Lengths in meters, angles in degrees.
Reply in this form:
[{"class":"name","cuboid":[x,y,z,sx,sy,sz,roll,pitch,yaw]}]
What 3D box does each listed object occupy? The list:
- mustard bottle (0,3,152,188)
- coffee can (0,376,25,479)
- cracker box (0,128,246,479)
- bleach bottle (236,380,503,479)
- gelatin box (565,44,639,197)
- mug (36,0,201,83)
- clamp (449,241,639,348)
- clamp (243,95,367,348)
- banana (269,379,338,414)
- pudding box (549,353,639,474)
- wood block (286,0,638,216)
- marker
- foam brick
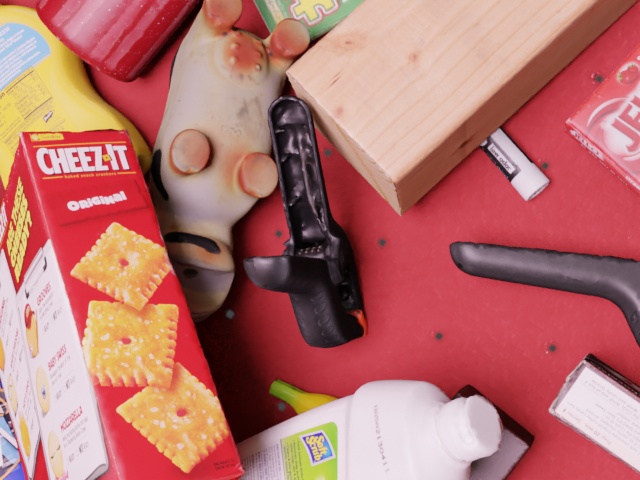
[{"class":"mustard bottle","cuboid":[-0.201,-0.101,0.727,0.096,0.058,0.192,-39,77,13]},{"class":"coffee can","cuboid":[-0.220,0.129,0.690,0.103,0.102,0.140,-35,77,10]},{"class":"cracker box","cuboid":[-0.127,0.070,0.602,0.164,0.072,0.214,-55,49,49]},{"class":"bleach bottle","cuboid":[-0.002,0.148,0.590,0.251,0.067,0.102,-32,62,38]},{"class":"gelatin box","cuboid":[0.193,-0.071,0.594,0.089,0.030,0.073,-46,75,2]},{"class":"mug","cuboid":[-0.138,-0.166,0.704,0.081,0.093,0.117,-49,62,11]},{"class":"clamp","cuboid":[0.190,0.019,0.616,0.164,0.036,0.210,-40,81,-3]},{"class":"clamp","cuboid":[-0.004,0.001,0.621,0.039,0.171,0.120,2,65,16]},{"class":"banana","cuboid":[0.012,0.180,0.653,0.070,0.037,0.198,-14,72,29]},{"class":"pudding box","cuboid":[0.185,0.109,0.589,0.113,0.090,0.039,33,95,16]},{"class":"wood block","cuboid":[0.091,-0.122,0.617,0.206,0.091,0.090,-43,77,-2]},{"class":"marker","cuboid":[0.097,-0.075,0.665,0.020,0.020,0.121,-41,76,8]},{"class":"foam brick","cuboid":[0.084,0.133,0.634,0.053,0.051,0.078,36,95,14]}]
